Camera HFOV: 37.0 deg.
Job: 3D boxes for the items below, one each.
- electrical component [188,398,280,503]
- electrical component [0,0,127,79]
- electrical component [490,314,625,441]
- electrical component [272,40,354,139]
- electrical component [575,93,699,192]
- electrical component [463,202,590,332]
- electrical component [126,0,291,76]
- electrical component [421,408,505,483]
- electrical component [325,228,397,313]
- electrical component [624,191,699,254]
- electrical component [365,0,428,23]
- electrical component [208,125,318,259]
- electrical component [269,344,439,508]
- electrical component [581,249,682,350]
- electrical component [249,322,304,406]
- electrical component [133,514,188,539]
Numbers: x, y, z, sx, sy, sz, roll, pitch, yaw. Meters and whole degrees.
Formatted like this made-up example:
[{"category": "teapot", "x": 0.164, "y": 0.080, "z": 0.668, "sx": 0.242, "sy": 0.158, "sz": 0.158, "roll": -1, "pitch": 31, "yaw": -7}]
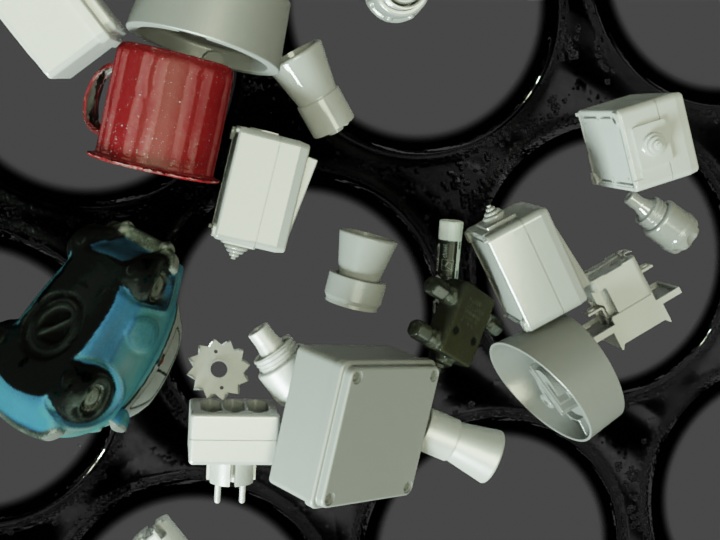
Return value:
[{"category": "electrical component", "x": -0.097, "y": 0.140, "z": 0.814, "sx": 0.066, "sy": 0.047, "sz": 0.076, "roll": 2, "pitch": 98, "yaw": -10}, {"category": "electrical component", "x": -0.212, "y": -0.185, "z": 0.714, "sx": 0.056, "sy": 0.108, "sz": 0.108, "roll": -37, "pitch": 103, "yaw": 0}, {"category": "electrical component", "x": 0.154, "y": 0.084, "z": 0.827, "sx": 0.064, "sy": 0.099, "sz": 0.099, "roll": -29, "pitch": 102, "yaw": -11}, {"category": "electrical component", "x": -0.033, "y": -0.130, "z": 0.789, "sx": 0.044, "sy": 0.044, "sz": 0.065, "roll": -31, "pitch": 107, "yaw": -4}, {"category": "electrical component", "x": 0.213, "y": -0.098, "z": 0.807, "sx": 0.061, "sy": 0.096, "sz": 0.061, "roll": -18, "pitch": 101, "yaw": -7}, {"category": "electrical component", "x": 0.127, "y": -0.012, "z": 0.823, "sx": 0.061, "sy": 0.062, "sz": 0.096, "roll": -28, "pitch": 102, "yaw": -5}, {"category": "electrical component", "x": -0.100, "y": -0.179, "z": 0.737, "sx": 0.108, "sy": 0.108, "sz": 0.060, "roll": 16, "pitch": 90, "yaw": -12}, {"category": "electrical component", "x": 0.076, "y": 0.135, "z": 0.848, "sx": 0.065, "sy": 0.044, "sz": 0.044, "roll": 23, "pitch": 94, "yaw": -8}, {"category": "electrical component", "x": 0.000, "y": 0.000, "z": 0.811, "sx": 0.045, "sy": 0.045, "sz": 0.055, "roll": 13, "pitch": 96, "yaw": -12}, {"category": "electrical component", "x": 0.236, "y": -0.041, "z": 0.852, "sx": 0.061, "sy": 0.035, "sz": 0.035, "roll": 34, "pitch": 92, "yaw": -11}, {"category": "electrical component", "x": 0.030, "y": -0.205, "z": 0.777, "sx": 0.048, "sy": 0.062, "sz": 0.048, "roll": -1, "pitch": 99, "yaw": -10}, {"category": "electrical component", "x": -0.072, "y": -0.052, "z": 0.782, "sx": 0.061, "sy": 0.062, "sz": 0.096, "roll": 13, "pitch": 96, "yaw": -12}, {"category": "electrical component", "x": -0.003, "y": 0.113, "z": 0.797, "sx": 0.109, "sy": 0.056, "sz": 0.108, "roll": 5, "pitch": 100, "yaw": -49}, {"category": "electrical component", "x": 0.206, "y": 0.022, "z": 0.853, "sx": 0.081, "sy": 0.042, "sz": 0.063, "roll": -30, "pitch": 99, "yaw": -5}, {"category": "electrical component", "x": -0.059, "y": 0.069, "z": 0.812, "sx": 0.043, "sy": 0.043, "sz": 0.062, "roll": -36, "pitch": 102, "yaw": -3}, {"category": "electrical component", "x": -0.147, "y": 0.216, "z": 0.822, "sx": 0.040, "sy": 0.040, "sz": 0.046, "roll": -36, "pitch": 97, "yaw": -3}]
